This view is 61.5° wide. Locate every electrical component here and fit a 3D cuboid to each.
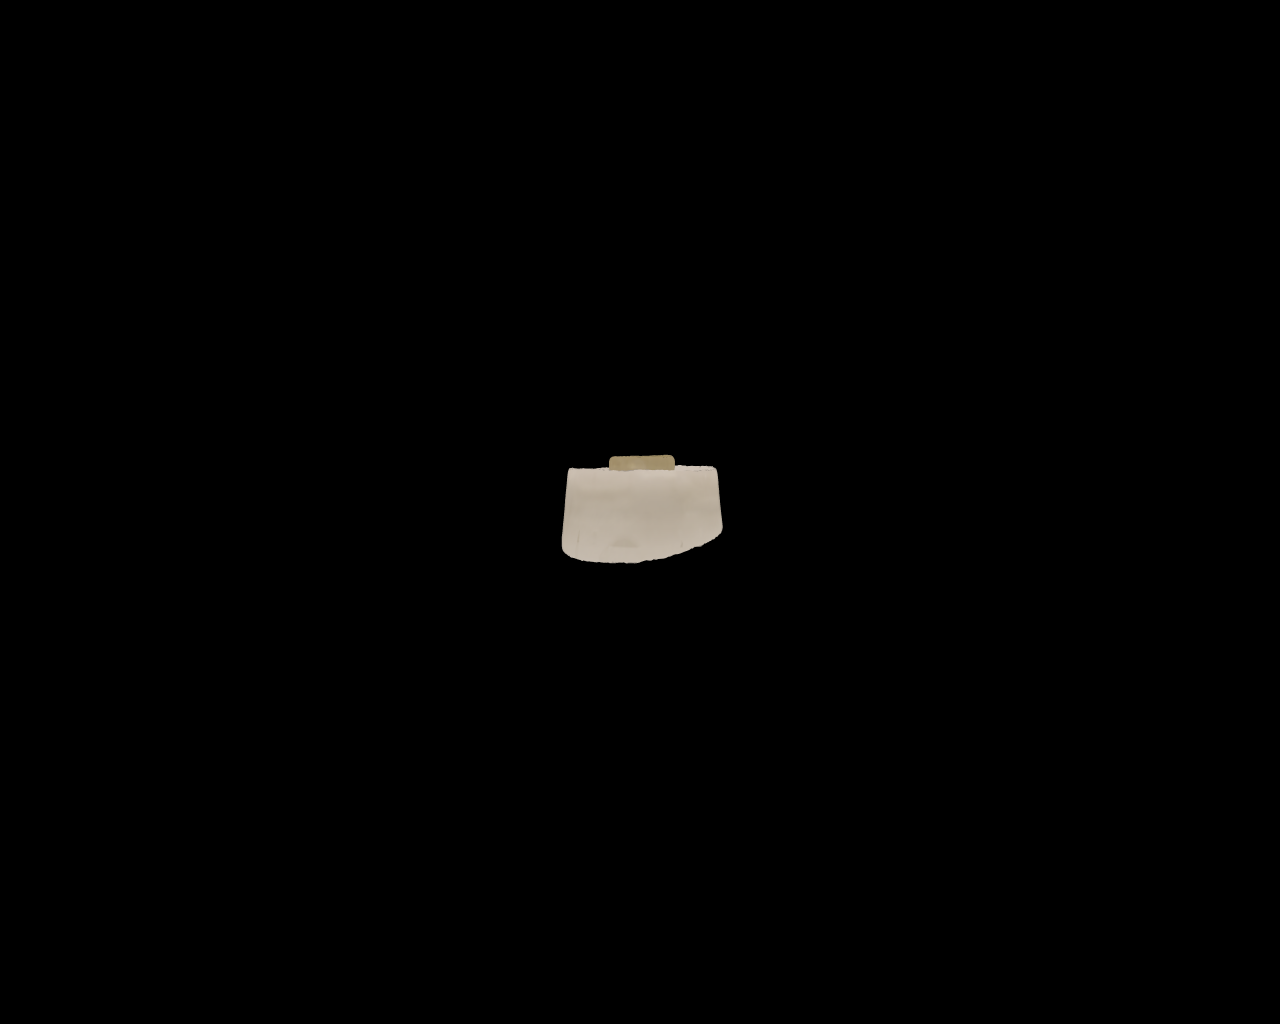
[{"bbox_3d":[0.001,-0.003,0.650,0.099,0.064,0.099,0,4,0],"label":"electrical component"}]
